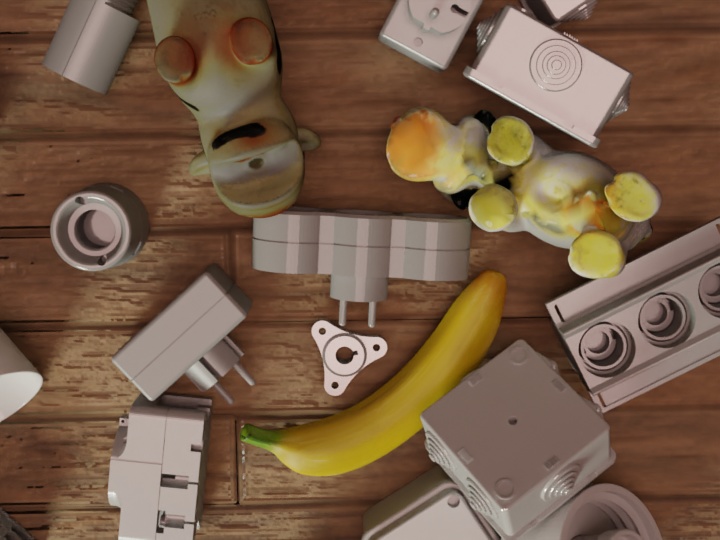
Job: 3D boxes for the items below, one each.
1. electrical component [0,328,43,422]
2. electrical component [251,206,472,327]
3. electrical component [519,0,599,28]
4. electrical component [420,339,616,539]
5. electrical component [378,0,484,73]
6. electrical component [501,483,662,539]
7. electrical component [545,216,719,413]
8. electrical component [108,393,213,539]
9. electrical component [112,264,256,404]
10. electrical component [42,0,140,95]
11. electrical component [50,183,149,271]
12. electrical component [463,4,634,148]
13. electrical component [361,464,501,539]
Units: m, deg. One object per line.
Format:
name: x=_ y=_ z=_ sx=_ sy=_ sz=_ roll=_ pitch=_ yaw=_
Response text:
electrical component: x=-0.256 y=0.074 z=0.670 sx=0.099 sy=0.099 sz=0.064 roll=-35 pitch=90 yaw=3
electrical component: x=0.000 y=0.000 z=0.685 sx=0.138 sy=0.052 sz=0.073 roll=3 pitch=97 yaw=-1
electrical component: x=0.130 y=-0.208 z=0.663 sx=0.100 sy=0.048 sz=0.099 roll=-34 pitch=97 yaw=3
electrical component: x=0.096 y=0.103 z=0.663 sx=0.100 sy=0.048 sz=0.099 roll=-36 pitch=56 yaw=-11
electrical component: x=0.047 y=-0.161 z=0.653 sx=0.047 sy=0.076 sz=0.065 roll=28 pitch=96 yaw=-4
electrical component: x=0.148 y=0.186 z=0.678 sx=0.108 sy=0.060 sz=0.108 roll=13 pitch=68 yaw=-33
electrical component: x=0.187 y=0.027 z=0.686 sx=0.121 sy=0.063 sz=0.078 roll=-27 pitch=97 yaw=2
electrical component: x=-0.130 y=0.128 z=0.700 sx=0.056 sy=0.050 sz=0.089 roll=6 pitch=97 yaw=-2
electrical component: x=-0.101 y=0.053 z=0.692 sx=0.083 sy=0.047 sz=0.075 roll=-42 pitch=96 yaw=4
electrical component: x=-0.160 y=-0.155 z=0.667 sx=0.043 sy=0.043 sz=0.081 roll=26 pitch=96 yaw=-4
electrical component: x=-0.165 y=-0.027 z=0.681 sx=0.055 sy=0.047 sz=0.055 roll=0 pitch=97 yaw=-1
electrical component: x=0.112 y=-0.117 z=0.648 sx=0.100 sy=0.099 sz=0.048 roll=29 pitch=101 yaw=1
electrical component: x=0.059 y=0.196 z=0.708 sx=0.078 sy=0.057 sz=0.113 roll=-33 pitch=97 yaw=3
